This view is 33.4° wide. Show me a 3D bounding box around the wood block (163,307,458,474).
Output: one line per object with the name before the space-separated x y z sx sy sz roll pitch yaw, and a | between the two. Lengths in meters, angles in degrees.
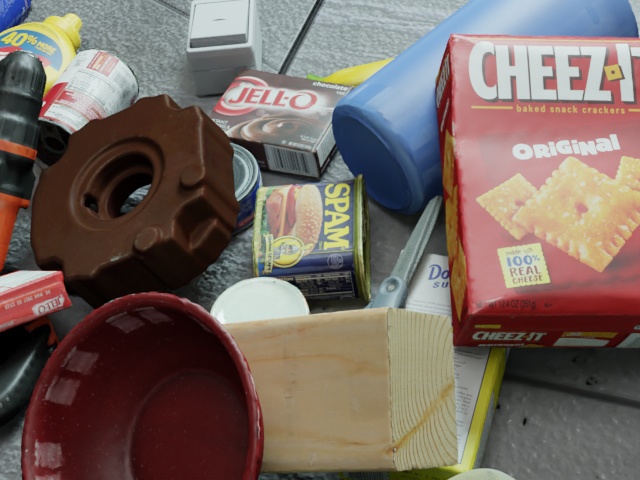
wood block | -0.030 0.096 0.650 0.206 0.090 0.090 -8 78 29

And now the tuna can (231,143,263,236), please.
tuna can | -0.089 -0.042 0.882 0.086 0.034 0.086 -4 48 4

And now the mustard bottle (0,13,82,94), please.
mustard bottle | -0.279 -0.147 0.986 0.096 0.058 0.191 19 53 16

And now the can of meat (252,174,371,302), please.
can of meat | -0.005 0.001 0.818 0.084 0.057 0.102 -5 47 7

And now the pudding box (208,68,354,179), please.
pudding box | -0.036 -0.102 0.925 0.114 0.039 0.090 14 52 20

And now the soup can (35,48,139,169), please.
soup can | -0.210 -0.112 0.939 0.069 0.068 0.102 11 50 17

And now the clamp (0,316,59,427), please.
clamp | -0.270 0.127 0.749 0.209 0.036 0.165 -31 43 -22

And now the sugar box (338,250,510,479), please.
sugar box | 0.078 0.089 0.734 0.093 0.048 0.176 9 47 18

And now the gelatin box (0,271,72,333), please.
gelatin box | -0.235 0.047 0.785 0.073 0.030 0.089 -21 12 -34

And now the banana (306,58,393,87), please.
banana | 0.088 -0.160 0.962 0.197 0.037 0.070 -16 48 -7

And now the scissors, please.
scissors | 0.032 0.044 0.747 0.096 0.016 0.201 -8 43 21

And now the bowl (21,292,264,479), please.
bowl | -0.088 0.113 0.590 0.162 0.055 0.162 -8 73 28

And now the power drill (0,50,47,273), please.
power drill | -0.310 -0.071 0.867 0.188 0.057 0.184 12 85 30

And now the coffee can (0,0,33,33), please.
coffee can | -0.358 -0.210 1.024 0.103 0.103 0.140 14 51 19

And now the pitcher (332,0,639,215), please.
pitcher | 0.138 -0.119 0.868 0.242 0.145 0.149 -36 41 -18

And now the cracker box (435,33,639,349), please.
cracker box | 0.169 -0.036 0.729 0.164 0.072 0.213 1 66 -3
